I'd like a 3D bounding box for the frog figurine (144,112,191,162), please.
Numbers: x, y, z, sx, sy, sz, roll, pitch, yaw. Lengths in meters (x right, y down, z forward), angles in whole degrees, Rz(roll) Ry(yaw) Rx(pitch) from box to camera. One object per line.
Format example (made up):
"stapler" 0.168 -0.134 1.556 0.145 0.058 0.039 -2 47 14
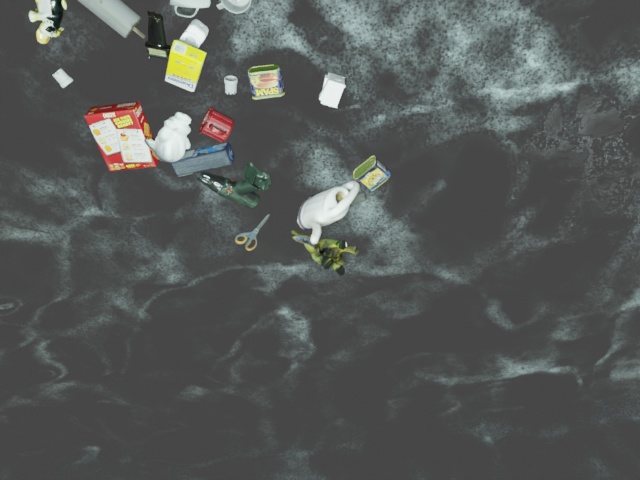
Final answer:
"frog figurine" -0.464 -0.328 1.654 0.158 0.125 0.136 -33 156 15

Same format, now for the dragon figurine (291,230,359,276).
"dragon figurine" -0.019 0.022 1.871 0.406 0.244 0.123 29 84 -43

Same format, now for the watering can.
"watering can" 0.005 -0.087 1.726 0.222 0.355 0.103 -19 115 47
